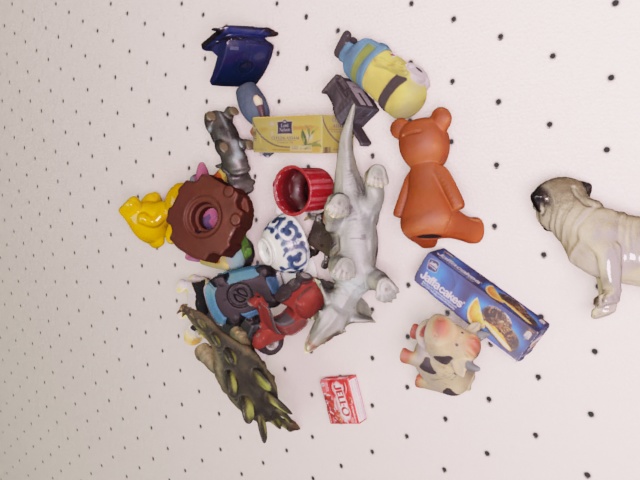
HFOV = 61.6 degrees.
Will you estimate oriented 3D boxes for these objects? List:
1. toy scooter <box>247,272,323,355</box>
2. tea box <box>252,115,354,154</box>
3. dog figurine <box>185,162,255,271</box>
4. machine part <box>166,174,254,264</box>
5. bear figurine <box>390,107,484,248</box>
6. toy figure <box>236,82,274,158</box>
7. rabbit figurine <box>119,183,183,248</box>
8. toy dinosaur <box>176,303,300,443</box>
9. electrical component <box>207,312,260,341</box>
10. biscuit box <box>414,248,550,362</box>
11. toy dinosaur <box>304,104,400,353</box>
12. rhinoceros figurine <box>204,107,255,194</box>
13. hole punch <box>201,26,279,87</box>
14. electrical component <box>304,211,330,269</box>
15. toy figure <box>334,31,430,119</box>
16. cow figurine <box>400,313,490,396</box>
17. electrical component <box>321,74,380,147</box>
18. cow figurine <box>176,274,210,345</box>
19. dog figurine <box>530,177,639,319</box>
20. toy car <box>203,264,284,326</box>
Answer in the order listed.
[{"bbox_3d":[-0.065,0.121,0.992,0.075,0.184,0.135,35,162,47],"label":"toy scooter"},{"bbox_3d":[-0.032,-0.192,0.984,0.170,0.098,0.068,7,103,37],"label":"tea box"},{"bbox_3d":[-0.218,-0.055,1.154,0.192,0.108,0.219,11,100,39],"label":"dog figurine"},{"bbox_3d":[-0.221,-0.043,1.068,0.180,0.056,0.179,-2,85,20],"label":"machine part"},{"bbox_3d":[0.174,-0.094,0.836,0.120,0.132,0.196,-11,71,39],"label":"bear figurine"},{"bbox_3d":[-0.120,-0.239,1.075,0.058,0.064,0.154,-24,85,1],"label":"toy figure"},{"bbox_3d":[-0.365,-0.063,1.271,0.173,0.122,0.162,-32,78,19],"label":"rabbit figurine"},{"bbox_3d":[-0.143,0.246,0.991,0.199,0.105,0.470,35,162,53],"label":"toy dinosaur"},{"bbox_3d":[-0.185,0.169,1.190,0.134,0.058,0.114,37,120,30],"label":"electrical component"},{"bbox_3d":[0.242,0.093,0.823,0.203,0.063,0.059,39,118,28],"label":"biscuit box"},{"bbox_3d":[0.052,-0.007,0.924,0.192,0.131,0.404,154,121,-76],"label":"toy dinosaur"},{"bbox_3d":[-0.189,-0.182,1.112,0.112,0.073,0.190,-27,84,61],"label":"rhinoceros figurine"},{"bbox_3d":[-0.157,-0.357,1.046,0.116,0.142,0.092,-12,87,54],"label":"hole punch"},{"bbox_3d":[-0.001,-0.004,1.019,0.078,0.045,0.102,41,120,29],"label":"electrical component"},{"bbox_3d":[0.099,-0.269,0.877,0.180,0.082,0.089,39,130,24],"label":"toy figure"},{"bbox_3d":[0.192,0.176,0.810,0.127,0.194,0.085,10,58,30],"label":"cow figurine"},{"bbox_3d":[0.060,-0.220,0.918,0.048,0.075,0.119,-41,67,36],"label":"electrical component"},{"bbox_3d":[-0.280,0.169,1.264,0.098,0.068,0.167,2,99,33],"label":"cow figurine"},{"bbox_3d":[0.380,-0.016,0.682,0.172,0.121,0.190,-16,66,7],"label":"dog figurine"},{"bbox_3d":[-0.150,0.100,1.096,0.162,0.103,0.109,-21,100,-3],"label":"toy car"}]
